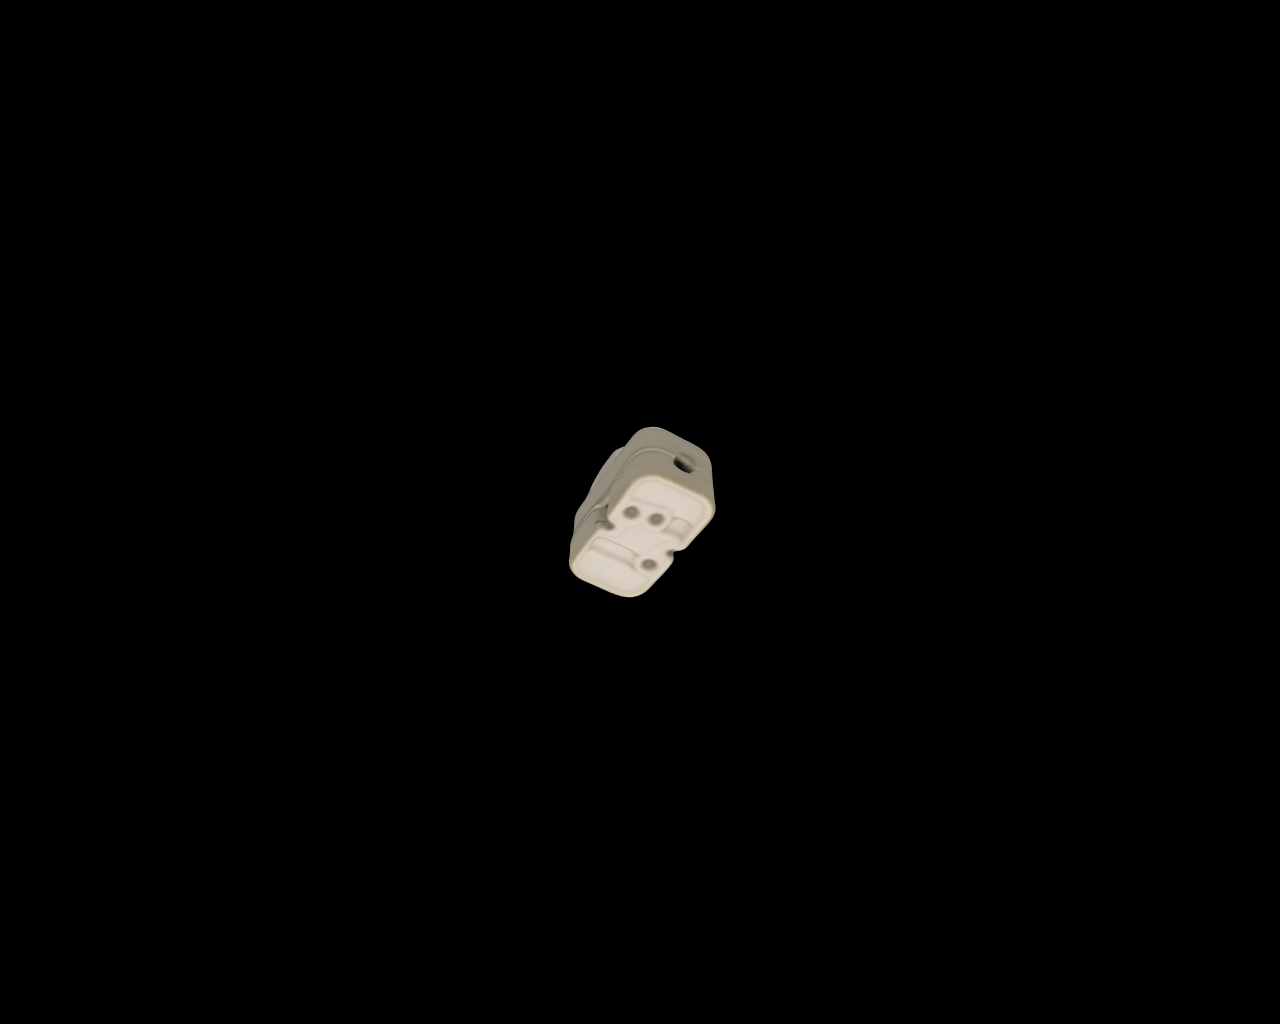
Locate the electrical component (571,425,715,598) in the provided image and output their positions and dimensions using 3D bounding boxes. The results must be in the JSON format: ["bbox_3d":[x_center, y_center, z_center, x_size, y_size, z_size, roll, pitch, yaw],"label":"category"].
[{"bbox_3d":[0.001,-0.003,0.650,0.054,0.059,0.095,25,-54,-20],"label":"electrical component"}]
